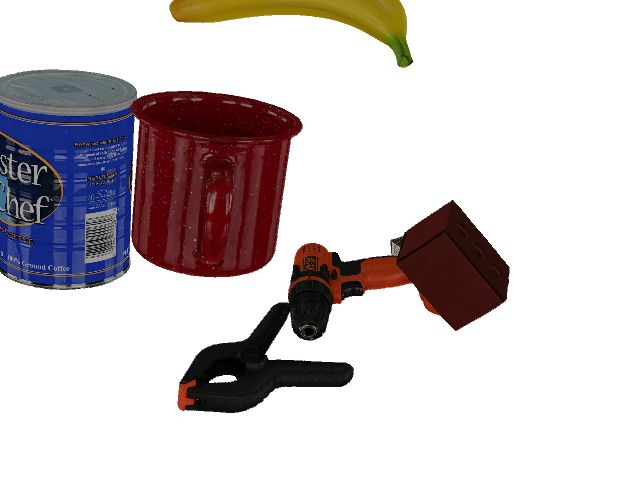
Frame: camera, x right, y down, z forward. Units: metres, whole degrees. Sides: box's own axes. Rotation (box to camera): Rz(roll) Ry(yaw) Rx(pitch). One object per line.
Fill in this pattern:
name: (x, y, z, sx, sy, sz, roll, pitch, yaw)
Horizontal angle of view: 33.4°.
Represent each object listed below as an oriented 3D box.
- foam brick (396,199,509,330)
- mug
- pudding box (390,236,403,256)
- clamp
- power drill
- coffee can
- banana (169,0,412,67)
foam brick: (0.105, 0.020, 0.836, 0.051, 0.078, 0.053, -34, 17, 27)
mug: (-0.059, -0.027, 0.578, 0.093, 0.081, 0.117, 3, 21, -13)
pudding box: (0.175, 0.015, 1.597, 0.113, 0.039, 0.090, -18, 27, -21)
clamp: (-0.066, 0.115, 1.034, 0.171, 0.039, 0.120, -11, 35, -28)
power drill: (0.056, 0.055, 1.240, 0.187, 0.057, 0.184, -1, 28, 2)
coffee can: (-0.192, -0.048, 0.801, 0.103, 0.140, 0.103, 5, 22, -2)
banana: (-0.016, -0.180, 0.811, 0.198, 0.069, 0.037, 13, -39, 17)
